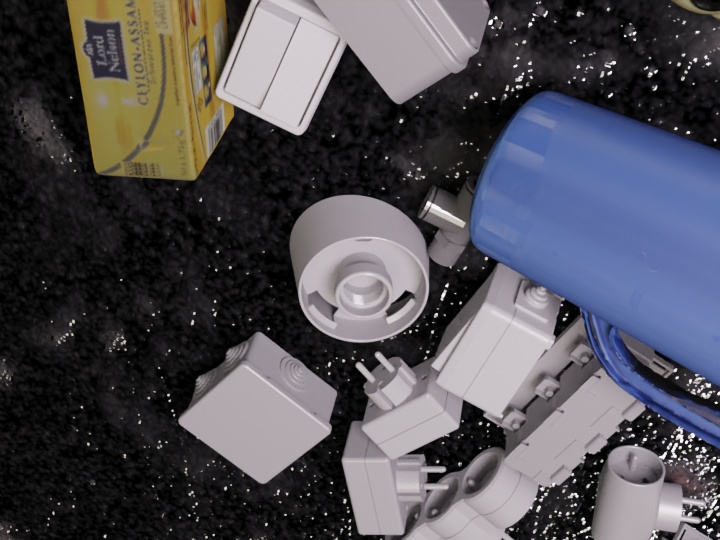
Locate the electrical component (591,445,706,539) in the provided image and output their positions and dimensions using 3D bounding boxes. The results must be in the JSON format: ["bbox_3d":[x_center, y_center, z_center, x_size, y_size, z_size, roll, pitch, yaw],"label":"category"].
[{"bbox_3d":[0.224,0.180,0.829,0.079,0.044,0.077,8,125,7],"label":"electrical component"}]

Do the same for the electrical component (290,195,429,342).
[{"bbox_3d":[0.000,0.000,0.756,0.099,0.064,0.099,-2,125,-2],"label":"electrical component"}]

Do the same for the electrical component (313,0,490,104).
[{"bbox_3d":[0.019,-0.164,0.619,0.057,0.078,0.113,-28,114,30],"label":"electrical component"}]

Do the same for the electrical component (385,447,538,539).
[{"bbox_3d":[0.092,0.204,0.868,0.074,0.052,0.138,40,122,-15],"label":"electrical component"}]

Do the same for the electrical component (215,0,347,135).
[{"bbox_3d":[-0.047,-0.130,0.666,0.062,0.061,0.096,25,125,-6],"label":"electrical component"}]

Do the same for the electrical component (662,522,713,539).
[{"bbox_3d":[0.260,0.247,0.848,0.042,0.064,0.081,31,82,-11],"label":"electrical component"}]

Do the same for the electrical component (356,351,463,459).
[{"bbox_3d":[0.029,0.092,0.808,0.066,0.047,0.076,-31,112,28],"label":"electrical component"}]

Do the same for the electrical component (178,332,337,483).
[{"bbox_3d":[-0.078,0.107,0.840,0.100,0.048,0.100,40,122,-15],"label":"electrical component"}]

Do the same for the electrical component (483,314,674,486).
[{"bbox_3d":[0.155,0.096,0.775,0.079,0.063,0.121,32,124,-10],"label":"electrical component"}]

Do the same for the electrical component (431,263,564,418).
[{"bbox_3d":[0.097,0.042,0.750,0.061,0.061,0.096,28,125,1],"label":"electrical component"}]

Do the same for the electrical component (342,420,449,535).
[{"bbox_3d":[0.032,0.166,0.858,0.076,0.047,0.083,-3,123,13],"label":"electrical component"}]
